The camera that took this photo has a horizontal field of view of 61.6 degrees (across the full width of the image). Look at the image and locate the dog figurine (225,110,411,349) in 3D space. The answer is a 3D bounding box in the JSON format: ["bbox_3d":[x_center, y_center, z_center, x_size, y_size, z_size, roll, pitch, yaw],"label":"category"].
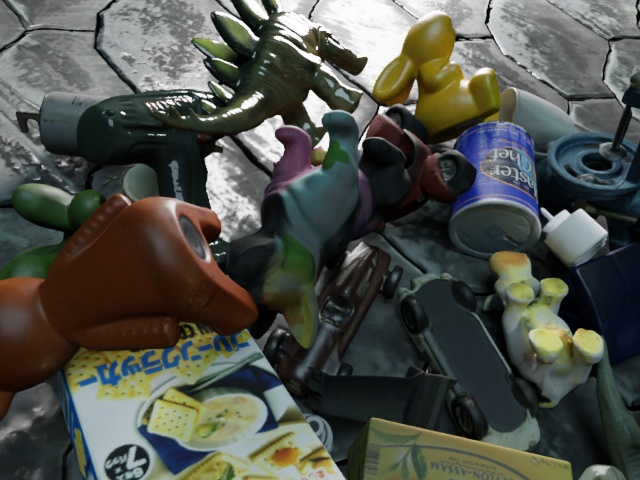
[{"bbox_3d":[-0.001,-0.002,0.535,0.109,0.191,0.219,2,75,43],"label":"dog figurine"}]

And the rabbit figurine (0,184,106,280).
[{"bbox_3d":[-0.241,0.019,0.515,0.121,0.158,0.170,5,38,6],"label":"rabbit figurine"}]

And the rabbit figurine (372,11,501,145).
[{"bbox_3d":[0.160,-0.225,0.751,0.162,0.122,0.173,-15,90,25],"label":"rabbit figurine"}]

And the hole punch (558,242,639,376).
[{"bbox_3d":[0.321,0.073,0.595,0.142,0.092,0.116,-17,62,-25],"label":"hole punch"}]

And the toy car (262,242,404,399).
[{"bbox_3d":[0.020,0.073,0.565,0.089,0.053,0.202,26,56,14],"label":"toy car"}]

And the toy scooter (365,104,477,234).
[{"bbox_3d":[0.095,-0.083,0.666,0.135,0.075,0.184,-45,44,12],"label":"toy scooter"}]

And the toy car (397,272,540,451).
[{"bbox_3d":[0.147,0.121,0.550,0.073,0.056,0.202,-17,58,-13],"label":"toy car"}]

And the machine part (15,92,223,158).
[{"bbox_3d":[-0.240,-0.134,0.653,0.243,0.079,0.079,6,54,-6],"label":"machine part"}]

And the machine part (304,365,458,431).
[{"bbox_3d":[0.053,0.146,0.491,0.139,0.084,0.039,15,17,-15],"label":"machine part"}]

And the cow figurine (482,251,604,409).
[{"bbox_3d":[0.223,0.089,0.573,0.068,0.098,0.167,-2,36,-4],"label":"cow figurine"}]

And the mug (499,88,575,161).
[{"bbox_3d":[0.306,-0.155,0.761,0.107,0.080,0.110,12,46,-10],"label":"mug"}]

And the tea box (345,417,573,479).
[{"bbox_3d":[0.110,0.211,0.452,0.170,0.098,0.068,14,54,-1],"label":"tea box"}]

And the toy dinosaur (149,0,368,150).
[{"bbox_3d":[-0.052,-0.205,0.648,0.198,0.105,0.471,36,32,-15],"label":"toy dinosaur"}]

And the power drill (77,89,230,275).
[{"bbox_3d":[-0.123,-0.064,0.566,0.232,0.086,0.207,-14,88,-56],"label":"power drill"}]

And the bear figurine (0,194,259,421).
[{"bbox_3d":[-0.166,0.051,0.404,0.196,0.132,0.120,-31,72,6],"label":"bear figurine"}]

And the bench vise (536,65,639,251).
[{"bbox_3d":[0.370,-0.086,0.635,0.129,0.240,0.224,-35,51,-25],"label":"bench vise"}]

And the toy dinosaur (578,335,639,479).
[{"bbox_3d":[0.283,0.276,0.417,0.131,0.192,0.405,-10,31,28],"label":"toy dinosaur"}]
